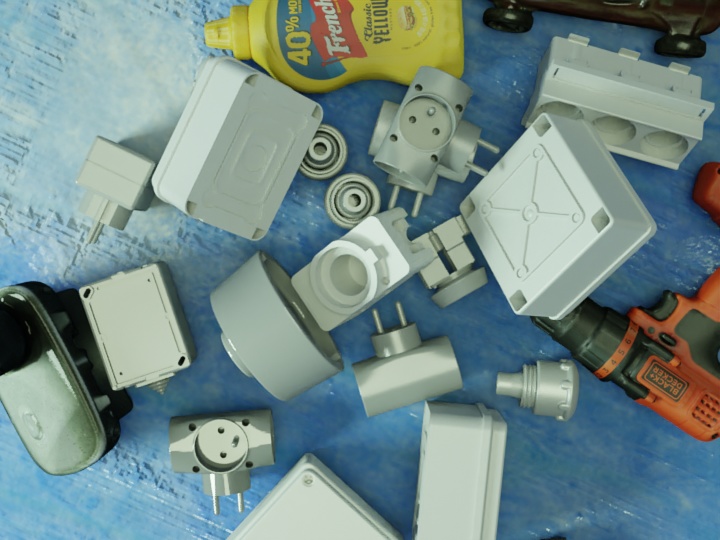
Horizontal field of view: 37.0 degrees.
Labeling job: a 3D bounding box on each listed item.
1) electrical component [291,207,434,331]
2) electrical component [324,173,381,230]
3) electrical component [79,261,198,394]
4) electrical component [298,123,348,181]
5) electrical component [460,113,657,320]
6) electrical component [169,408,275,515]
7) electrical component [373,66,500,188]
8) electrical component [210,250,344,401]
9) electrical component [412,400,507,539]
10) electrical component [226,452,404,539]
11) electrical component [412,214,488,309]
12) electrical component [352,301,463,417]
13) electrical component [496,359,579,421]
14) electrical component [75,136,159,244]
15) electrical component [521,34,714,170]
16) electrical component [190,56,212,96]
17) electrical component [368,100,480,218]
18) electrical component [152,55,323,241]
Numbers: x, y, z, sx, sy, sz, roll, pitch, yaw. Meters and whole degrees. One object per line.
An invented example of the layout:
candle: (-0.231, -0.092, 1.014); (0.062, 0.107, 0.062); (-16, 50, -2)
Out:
electrical component: (0.000, 0.000, 0.797); (0.089, 0.056, 0.050); (-37, 84, 28)
electrical component: (-0.005, -0.052, 0.812); (0.043, 0.062, 0.043); (0, 93, -3)
electrical component: (-0.163, 0.047, 0.810); (0.062, 0.061, 0.096); (-18, 93, -2)
electrical component: (-0.030, -0.089, 0.810); (0.043, 0.062, 0.043); (0, 93, -3)
electrical component: (0.140, -0.038, 0.778); (0.108, 0.056, 0.108); (-49, 51, 35)
electrical component: (-0.104, 0.149, 0.825); (0.077, 0.044, 0.079); (-5, 93, -2)
electrical component: (0.062, -0.095, 0.776); (0.079, 0.044, 0.077); (26, 87, -3)
electrical component: (-0.067, 0.046, 0.794); (0.060, 0.108, 0.108); (-35, 93, 5)
electrical component: (0.074, 0.160, 0.816); (0.057, 0.078, 0.113); (6, 92, 0)
electrical component: (-0.037, 0.216, 0.824); (0.109, 0.056, 0.108); (43, 90, -3)
electrical component: (0.067, -0.004, 0.826); (0.066, 0.048, 0.055); (-30, 86, -1)
electrical component: (0.031, 0.064, 0.827); (0.077, 0.044, 0.079); (-17, 93, -2)
electrical component: (0.137, 0.091, 0.834); (0.062, 0.048, 0.048); (6, 92, 5)
electrical component: (-0.185, -0.054, 0.803); (0.047, 0.066, 0.076); (26, 91, -3)
electrical component: (0.194, -0.128, 0.814); (0.121, 0.078, 0.063); (15, 63, -3)
electrical component: (-0.096, -0.132, 0.816); (0.062, 0.048, 0.048); (14, 92, -16)
electrical component: (0.043, -0.081, 0.822); (0.077, 0.044, 0.079); (17, 91, -3)
electrical component: (-0.089, -0.088, 0.773); (0.078, 0.057, 0.113); (21, 98, -43)
